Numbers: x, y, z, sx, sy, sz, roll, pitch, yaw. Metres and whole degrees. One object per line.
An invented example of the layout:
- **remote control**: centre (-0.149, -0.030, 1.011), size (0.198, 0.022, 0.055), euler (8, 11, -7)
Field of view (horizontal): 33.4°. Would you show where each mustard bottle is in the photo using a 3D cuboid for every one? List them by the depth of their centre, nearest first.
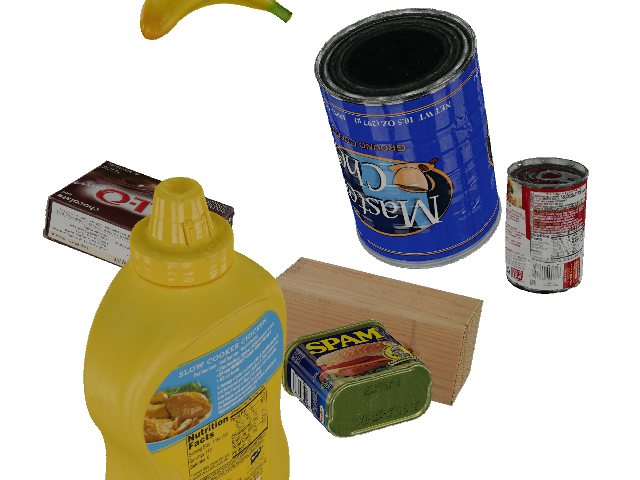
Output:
- **mustard bottle**: centre (-0.055, 0.060, 0.457), size (0.058, 0.192, 0.096), euler (28, 42, 35)

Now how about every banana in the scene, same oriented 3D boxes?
- **banana**: centre (-0.106, -0.228, 1.002), size (0.197, 0.070, 0.037), euler (-22, -28, -47)

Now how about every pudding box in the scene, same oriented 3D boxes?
- **pudding box**: centre (-0.132, -0.013, 0.783), size (0.113, 0.039, 0.090), euler (18, 24, 10)

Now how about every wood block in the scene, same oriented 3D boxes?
- **wood block**: centre (0.056, 0.093, 1.129), size (0.206, 0.091, 0.090), euler (13, 21, 17)

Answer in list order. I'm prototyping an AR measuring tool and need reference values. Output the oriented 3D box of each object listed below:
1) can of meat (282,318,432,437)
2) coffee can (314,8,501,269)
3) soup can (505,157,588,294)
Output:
- **can of meat**: centre (0.031, 0.114, 0.884), size (0.102, 0.057, 0.084), euler (-11, 25, -24)
- **coffee can**: centre (0.061, -0.066, 0.705), size (0.103, 0.140, 0.103), euler (-10, 41, 8)
- **soup can**: centre (0.195, -0.013, 0.925), size (0.068, 0.102, 0.068), euler (-3, 24, 1)
